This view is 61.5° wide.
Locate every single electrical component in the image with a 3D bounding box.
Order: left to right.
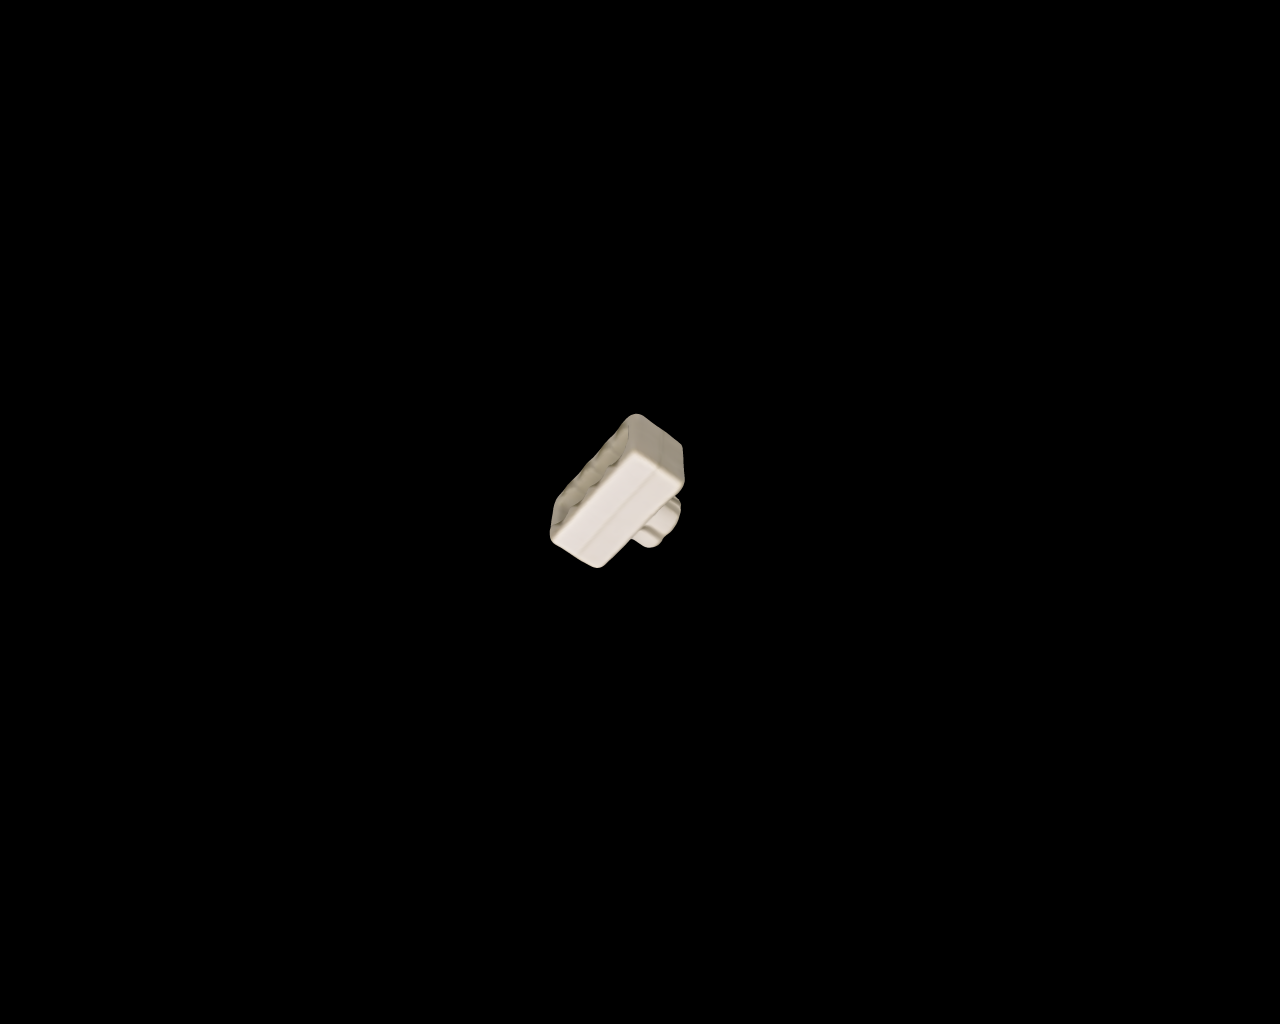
[{"bbox_3d":[0.001,-0.003,0.650,0.075,0.083,0.047,33,28,-20],"label":"electrical component"}]
